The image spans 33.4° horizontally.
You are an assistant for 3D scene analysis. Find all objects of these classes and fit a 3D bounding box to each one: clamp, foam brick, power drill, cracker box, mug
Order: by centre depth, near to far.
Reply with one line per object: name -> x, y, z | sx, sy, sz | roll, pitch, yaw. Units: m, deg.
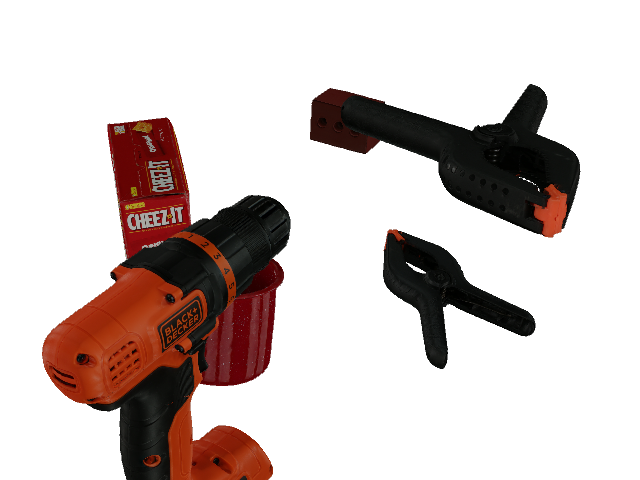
power drill -> -0.075, 0.082, 0.638 | 0.057, 0.188, 0.184 | 18, 39, 34
clamp -> 0.108, -0.062, 0.741 | 0.164, 0.036, 0.210 | -3, 29, -8
mug -> -0.088, 0.061, 0.822 | 0.117, 0.081, 0.093 | -8, 26, -27
clamp -> 0.124, 0.049, 1.027 | 0.120, 0.039, 0.171 | -5, 44, -27
cracker box -> -0.162, 0.007, 1.077 | 0.072, 0.214, 0.164 | -9, 34, -10
foam brick -> 0.032, -0.145, 1.288 | 0.078, 0.053, 0.051 | 16, 32, 21
